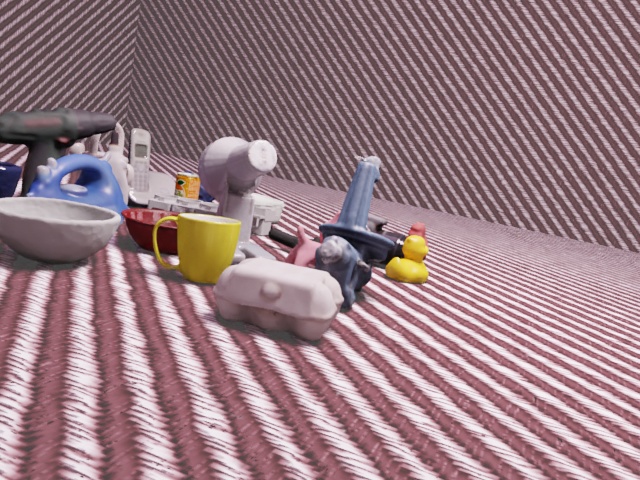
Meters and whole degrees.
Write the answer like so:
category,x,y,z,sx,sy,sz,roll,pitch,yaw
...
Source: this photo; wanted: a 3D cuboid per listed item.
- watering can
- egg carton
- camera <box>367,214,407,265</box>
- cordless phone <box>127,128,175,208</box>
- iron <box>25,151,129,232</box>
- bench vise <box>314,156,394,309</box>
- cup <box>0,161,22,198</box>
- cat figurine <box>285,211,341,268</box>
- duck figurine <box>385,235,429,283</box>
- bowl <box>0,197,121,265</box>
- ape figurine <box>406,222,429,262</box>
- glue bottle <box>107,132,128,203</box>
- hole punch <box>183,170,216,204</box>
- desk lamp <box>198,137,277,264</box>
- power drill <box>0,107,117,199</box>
category,x,y,z,sx,sy,sz,roll,pitch,yaw
watering can,-0.493,-0.175,1.292,0.173,0.194,0.101,10,9,1
egg carton,-0.049,0.068,0.693,0.150,0.069,0.107,12,9,10
camera,0.112,0.003,1.167,0.136,0.101,0.143,14,10,24
cordless phone,-0.409,-0.171,1.392,0.093,0.185,0.148,17,12,38
iron,-0.426,-0.083,0.974,0.118,0.141,0.259,12,9,8
bench vise,0.059,-0.016,0.851,0.121,0.220,0.207,10,9,-1
cup,-0.567,-0.086,0.979,0.092,0.095,0.117,7,10,-18
cat figurine,0.009,0.004,1.000,0.128,0.118,0.067,4,11,-32
duck figurine,0.173,0.034,1.097,0.077,0.086,0.105,18,12,42
bowl,-0.368,-0.009,0.796,0.167,0.075,0.167,10,9,-1
ape figurine,0.214,0.005,1.299,0.076,0.092,0.077,1,13,-45
glue bottle,-0.447,-0.146,1.231,0.078,0.173,0.037,5,10,-27
hole punch,-0.332,-0.140,1.581,0.101,0.091,0.108,9,9,-6
desk lamp,-0.142,-0.078,1.031,0.118,0.213,0.202,4,11,-31
power drill,-0.535,-0.167,1.155,0.230,0.208,0.075,2,12,-41
